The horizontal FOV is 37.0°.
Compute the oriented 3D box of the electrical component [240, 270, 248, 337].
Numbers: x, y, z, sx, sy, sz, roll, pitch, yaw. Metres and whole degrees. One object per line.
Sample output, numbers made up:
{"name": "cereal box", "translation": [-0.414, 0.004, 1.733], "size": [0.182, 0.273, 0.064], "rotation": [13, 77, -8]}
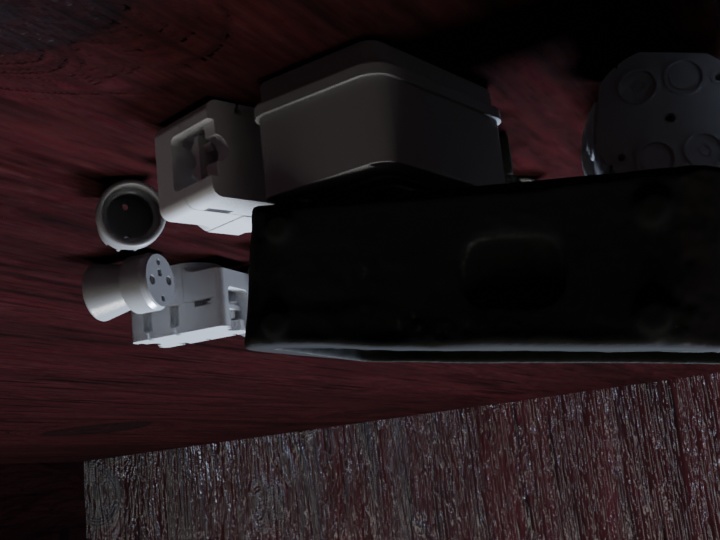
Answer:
{"name": "electrical component", "translation": [-0.080, 0.029, 0.910], "size": [0.078, 0.058, 0.057], "rotation": [-14, 169, 33]}

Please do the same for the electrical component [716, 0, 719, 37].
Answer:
{"name": "electrical component", "translation": [0.197, -0.074, 0.457], "size": [0.100, 0.099, 0.048], "rotation": [15, 158, -38]}

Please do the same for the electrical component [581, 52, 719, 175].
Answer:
{"name": "electrical component", "translation": [0.149, -0.065, 0.526], "size": [0.080, 0.080, 0.051], "rotation": [-8, 164, 8]}

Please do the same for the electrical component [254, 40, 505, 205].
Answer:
{"name": "electrical component", "translation": [0.012, -0.062, 0.522], "size": [0.078, 0.057, 0.113], "rotation": [-15, 166, 36]}

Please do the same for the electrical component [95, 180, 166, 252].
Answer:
{"name": "electrical component", "translation": [-0.139, -0.030, 0.643], "size": [0.040, 0.040, 0.046], "rotation": [-2, 174, -17]}

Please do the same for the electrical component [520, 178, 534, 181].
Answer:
{"name": "electrical component", "translation": [0.082, -0.030, 0.736], "size": [0.079, 0.044, 0.077], "rotation": [-6, 169, -20]}

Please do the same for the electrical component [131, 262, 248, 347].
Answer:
{"name": "electrical component", "translation": [-0.137, 0.027, 0.872], "size": [0.089, 0.055, 0.050], "rotation": [-12, 167, 24]}

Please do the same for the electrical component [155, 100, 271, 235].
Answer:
{"name": "electrical component", "translation": [-0.057, -0.050, 0.560], "size": [0.089, 0.050, 0.056], "rotation": [5, 164, -42]}

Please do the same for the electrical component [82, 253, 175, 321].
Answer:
{"name": "electrical component", "translation": [-0.174, 0.012, 0.811], "size": [0.055, 0.045, 0.045], "rotation": [-11, 167, 19]}
